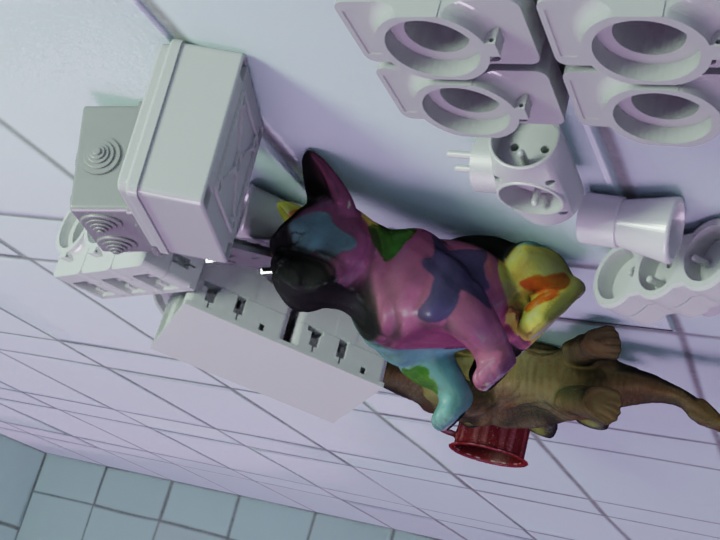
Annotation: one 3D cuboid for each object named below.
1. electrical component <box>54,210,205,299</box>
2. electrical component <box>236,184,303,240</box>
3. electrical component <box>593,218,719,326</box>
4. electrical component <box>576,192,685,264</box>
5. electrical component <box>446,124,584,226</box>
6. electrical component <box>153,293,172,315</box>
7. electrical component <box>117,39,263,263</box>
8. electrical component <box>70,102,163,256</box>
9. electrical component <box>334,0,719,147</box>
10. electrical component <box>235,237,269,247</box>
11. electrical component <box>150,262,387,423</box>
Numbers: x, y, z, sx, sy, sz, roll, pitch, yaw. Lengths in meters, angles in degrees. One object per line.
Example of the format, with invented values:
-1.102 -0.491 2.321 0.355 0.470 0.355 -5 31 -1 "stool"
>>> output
-0.195 -0.030 0.922 0.062 0.089 0.150 30 156 -37 "electrical component"
-0.064 -0.040 0.870 0.065 0.044 0.044 15 162 -13 "electrical component"
0.236 0.009 0.752 0.074 0.052 0.138 24 161 -23 "electrical component"
0.176 -0.031 0.707 0.065 0.044 0.044 11 161 28 "electrical component"
0.093 -0.064 0.668 0.079 0.044 0.077 7 160 25 "electrical component"
-0.156 0.014 1.037 0.080 0.080 0.051 22 155 -19 "electrical component"
-0.106 -0.074 0.699 0.056 0.108 0.108 11 161 6 "electrical component"
-0.175 -0.066 0.796 0.048 0.099 0.099 1 160 4 "electrical component"
0.094 -0.113 0.505 0.186 0.060 0.105 6 159 26 "electrical component"
-0.103 -0.029 0.932 0.081 0.042 0.064 20 158 -13 "electrical component"
-0.078 0.061 0.960 0.186 0.060 0.105 24 147 -15 "electrical component"
